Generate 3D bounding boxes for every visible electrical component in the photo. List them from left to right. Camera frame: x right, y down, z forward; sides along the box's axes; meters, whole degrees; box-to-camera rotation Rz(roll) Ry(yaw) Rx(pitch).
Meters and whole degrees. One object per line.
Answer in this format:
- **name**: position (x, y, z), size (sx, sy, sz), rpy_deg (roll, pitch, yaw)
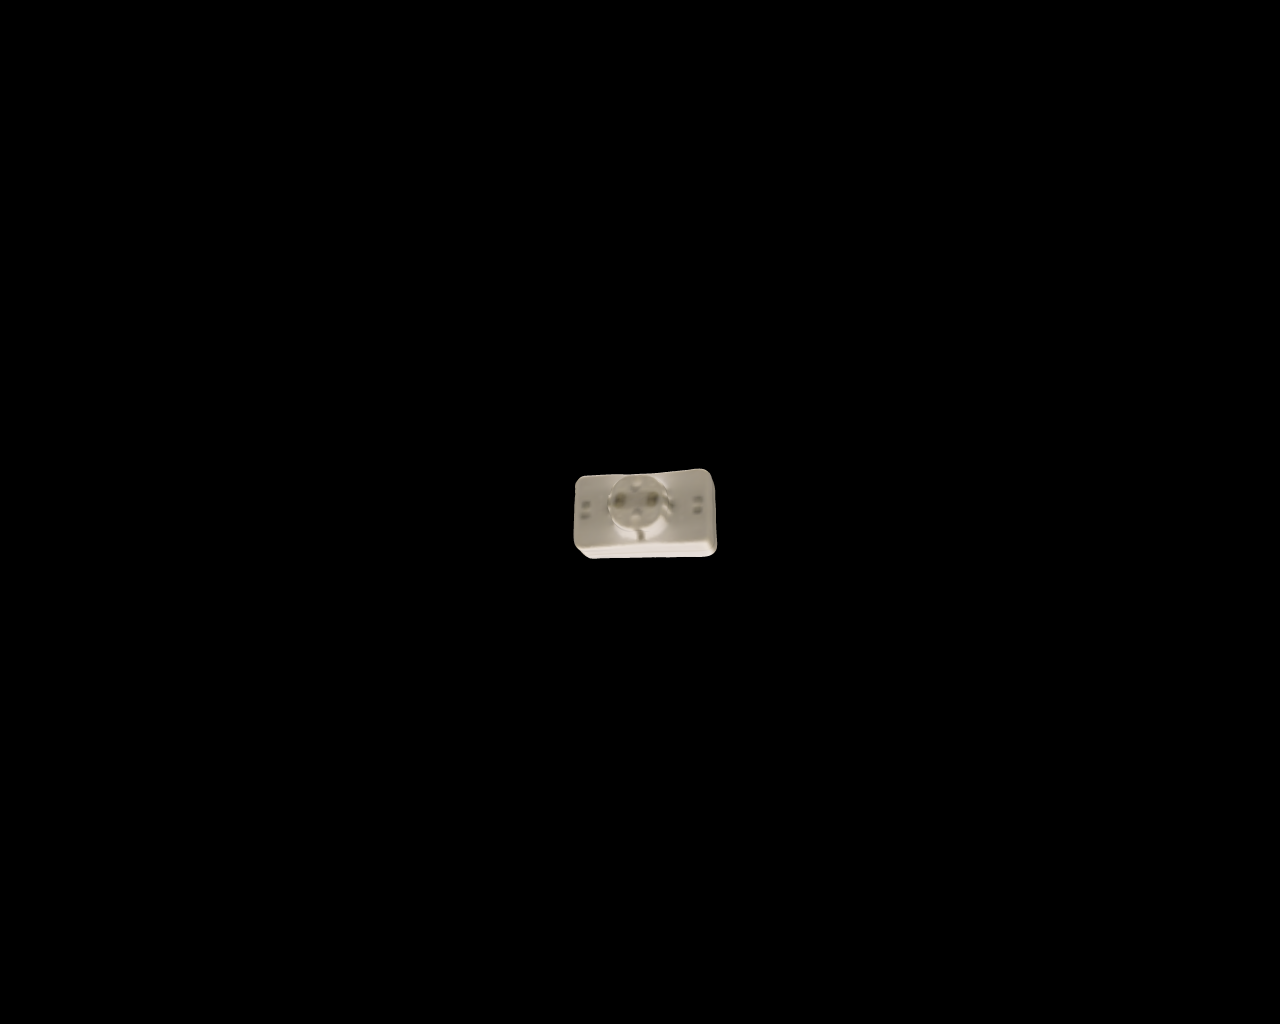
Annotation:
- **electrical component**: position (0.001, -0.003, 0.650), size (0.083, 0.047, 0.075), rpy_deg (-3, -15, 9)
